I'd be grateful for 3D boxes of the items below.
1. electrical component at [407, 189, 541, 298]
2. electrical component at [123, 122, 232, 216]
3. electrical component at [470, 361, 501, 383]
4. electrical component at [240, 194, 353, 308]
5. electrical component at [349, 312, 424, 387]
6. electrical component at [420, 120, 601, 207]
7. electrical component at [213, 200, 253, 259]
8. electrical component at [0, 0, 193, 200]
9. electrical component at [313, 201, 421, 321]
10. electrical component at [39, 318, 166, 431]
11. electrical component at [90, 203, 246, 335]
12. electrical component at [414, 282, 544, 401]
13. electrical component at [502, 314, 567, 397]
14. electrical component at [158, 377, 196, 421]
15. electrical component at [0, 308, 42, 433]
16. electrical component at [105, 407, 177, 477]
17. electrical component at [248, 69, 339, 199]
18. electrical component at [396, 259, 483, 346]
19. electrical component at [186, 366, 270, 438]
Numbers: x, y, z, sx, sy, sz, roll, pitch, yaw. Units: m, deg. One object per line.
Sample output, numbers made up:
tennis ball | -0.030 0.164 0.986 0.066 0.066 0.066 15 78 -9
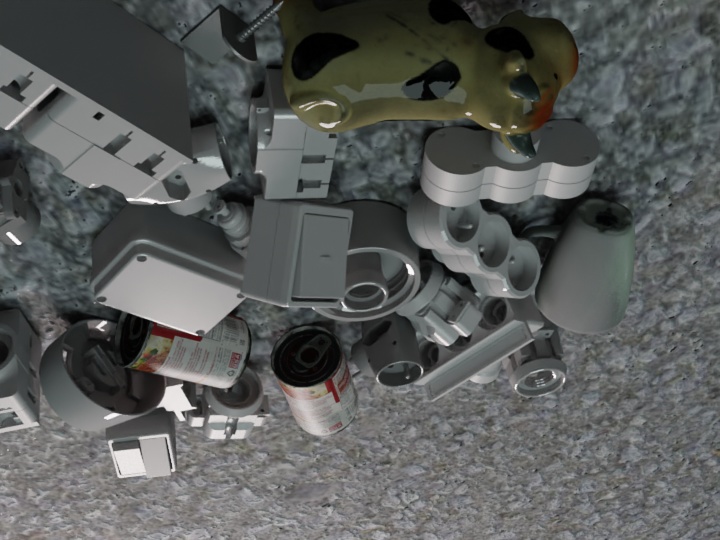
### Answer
electrical component | 0.086 -0.023 0.911 0.074 0.052 0.138 4 156 48
electrical component | -0.133 -0.068 0.803 0.077 0.043 0.079 -13 142 3
electrical component | 0.124 0.083 1.069 0.040 0.040 0.046 -1 137 -14
electrical component | -0.045 -0.020 0.836 0.061 0.096 0.062 13 -174 41
electrical component | 0.018 0.073 0.997 0.043 0.077 0.079 25 130 -37
electrical component | 0.118 -0.094 0.827 0.138 0.052 0.073 -5 142 -8
electrical component | -0.089 -0.032 0.863 0.040 0.040 0.078 -27 140 20
electrical component | -0.195 -0.130 0.657 0.060 0.105 0.186 -33 137 26
electrical component | 0.000 0.000 0.908 0.108 0.060 0.108 -6 141 -5
electrical component | -0.227 0.091 0.941 0.064 0.099 0.099 -29 140 31
electrical component | -0.154 0.000 0.874 0.113 0.057 0.078 23 131 -36
electrical component | 0.106 0.061 1.008 0.121 0.078 0.063 -36 152 29
electrical component | 0.174 0.089 1.074 0.058 0.057 0.078 -1 142 -13
electrical component | -0.192 0.107 1.017 0.064 0.042 0.081 -10 142 4
electrical component | -0.356 0.094 0.918 0.150 0.089 0.061 -11 143 0
electrical component | -0.217 0.169 1.074 0.062 0.061 0.096 -6 142 -7
electrical component | -0.050 -0.098 0.780 0.056 0.050 0.089 -2 142 -13
electrical component | 0.065 0.027 0.958 0.057 0.078 0.058 40 78 -24
electrical component | -0.126 0.127 1.046 0.078 0.058 0.057 2 144 -17
